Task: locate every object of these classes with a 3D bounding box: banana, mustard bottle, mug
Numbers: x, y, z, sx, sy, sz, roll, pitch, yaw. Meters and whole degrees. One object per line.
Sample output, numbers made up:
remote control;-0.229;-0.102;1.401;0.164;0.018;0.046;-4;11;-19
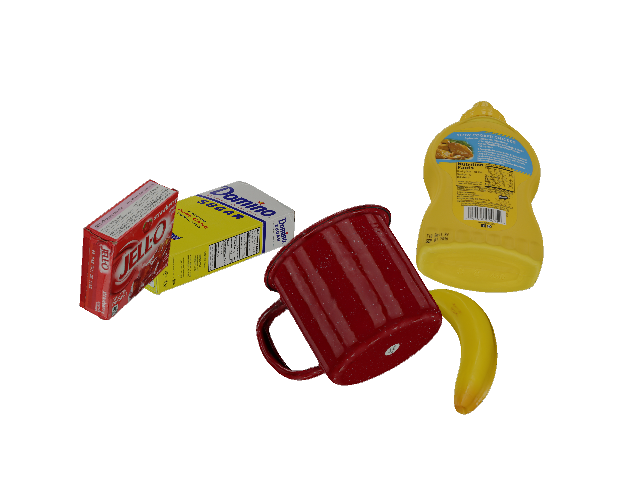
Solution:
banana;0.150;0.107;1.118;0.069;0.037;0.198;-25;33;4
mustard bottle;0.132;-0.047;0.878;0.096;0.191;0.058;7;-42;3
mug;0.013;0.044;0.673;0.117;0.081;0.093;-33;-23;5

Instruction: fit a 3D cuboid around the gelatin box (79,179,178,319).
gelatin box;-0.143;0.006;0.801;0.030;0.073;0.089;23;35;14

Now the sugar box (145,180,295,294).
sugar box;-0.121;-0.007;1.082;0.175;0.048;0.093;-25;40;-36
